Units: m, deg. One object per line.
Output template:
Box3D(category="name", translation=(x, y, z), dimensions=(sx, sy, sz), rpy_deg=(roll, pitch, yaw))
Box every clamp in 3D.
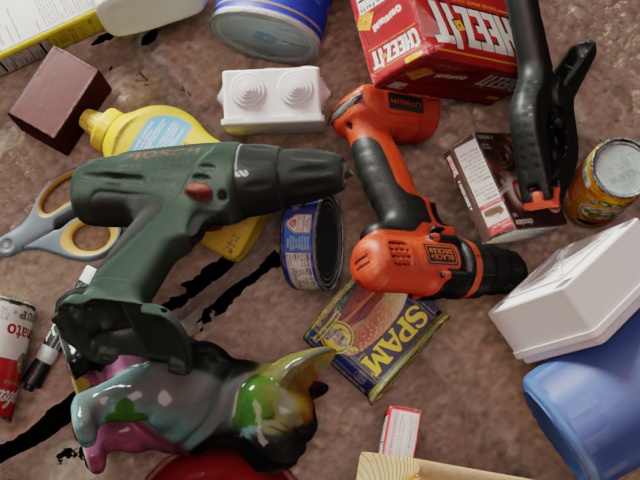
Box3D(category="clamp", translation=(0.186, -0.128, 0.897), dimensions=(0.036, 0.164, 0.210), rpy_deg=(-9, 57, 36))

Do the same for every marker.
Box3D(category="marker", translation=(-0.228, 0.079, 0.943), dimensions=(0.020, 0.020, 0.121), rpy_deg=(27, 80, 7))

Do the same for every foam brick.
Box3D(category="foam brick", translation=(-0.236, -0.127, 0.972), dimensions=(0.051, 0.053, 0.078), rpy_deg=(30, 79, 8))

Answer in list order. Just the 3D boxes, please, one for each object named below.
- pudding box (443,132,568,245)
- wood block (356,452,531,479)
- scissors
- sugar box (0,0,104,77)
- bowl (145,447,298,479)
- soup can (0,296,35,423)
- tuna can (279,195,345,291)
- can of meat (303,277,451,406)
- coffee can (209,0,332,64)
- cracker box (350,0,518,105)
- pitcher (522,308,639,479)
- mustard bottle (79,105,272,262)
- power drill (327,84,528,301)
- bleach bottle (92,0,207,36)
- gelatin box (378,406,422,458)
Box3D(category="pudding box", translation=(0.161, -0.045, 0.916), dimensions=(0.039, 0.113, 0.090), rpy_deg=(-31, 76, 35))
Box3D(category="wood block", translation=(0.133, 0.225, 0.821), dimensions=(0.205, 0.091, 0.090), rpy_deg=(15, 77, -24))
Box3D(category="scissors", translation=(-0.263, 0.015, 0.960), dimensions=(0.201, 0.016, 0.096), rpy_deg=(-42, 80, -7))
Box3D(category="sugar box", translation=(-0.291, -0.210, 0.997), dimensions=(0.176, 0.048, 0.093), rpy_deg=(-25, 80, -1))
Box3D(category="bowl", translation=(-0.086, 0.246, 0.884), dimensions=(0.162, 0.055, 0.162), rpy_deg=(0, 77, 2))
Box3D(category="soup can", translation=(-0.288, 0.101, 0.915), dimensions=(0.068, 0.068, 0.102), rpy_deg=(9, 77, 3))
Box3D(category="tuna can", translation=(-0.006, 0.001, 0.919), dimensions=(0.034, 0.086, 0.086), rpy_deg=(0, 77, 18))
Box3D(category="can of meat", translation=(0.047, 0.076, 0.918), dimensions=(0.084, 0.057, 0.102), rpy_deg=(41, 81, 12))
Box3D(category="coffee can", translation=(-0.034, -0.245, 0.968), dimensions=(0.103, 0.103, 0.140), rpy_deg=(13, 78, 4))
Box3D(category="cracker box", translation=(0.099, -0.235, 0.935), dimensions=(0.163, 0.072, 0.214), rpy_deg=(0, 71, -44))
Box3D(category="pitcher", translation=(0.298, 0.103, 0.867), dimensions=(0.243, 0.149, 0.145), rpy_deg=(-32, 97, -2))
Box3D(category="mustard bottle", translation=(-0.131, -0.065, 0.953), dimensions=(0.191, 0.058, 0.096), rpy_deg=(29, 85, 7))
Box3D(category="power drill", translation=(0.090, -0.037, 0.916), dimensions=(0.184, 0.057, 0.188), rpy_deg=(5, 59, -39))
Box3D(category="bleach bottle", translation=(-0.185, -0.313, 0.978), dimensions=(0.102, 0.068, 0.251), rpy_deg=(-18, 70, -2))
Box3D(category="gelatin box", translation=(0.063, 0.185, 0.884), dimensions=(0.030, 0.073, 0.089), rpy_deg=(9, 77, 3))
